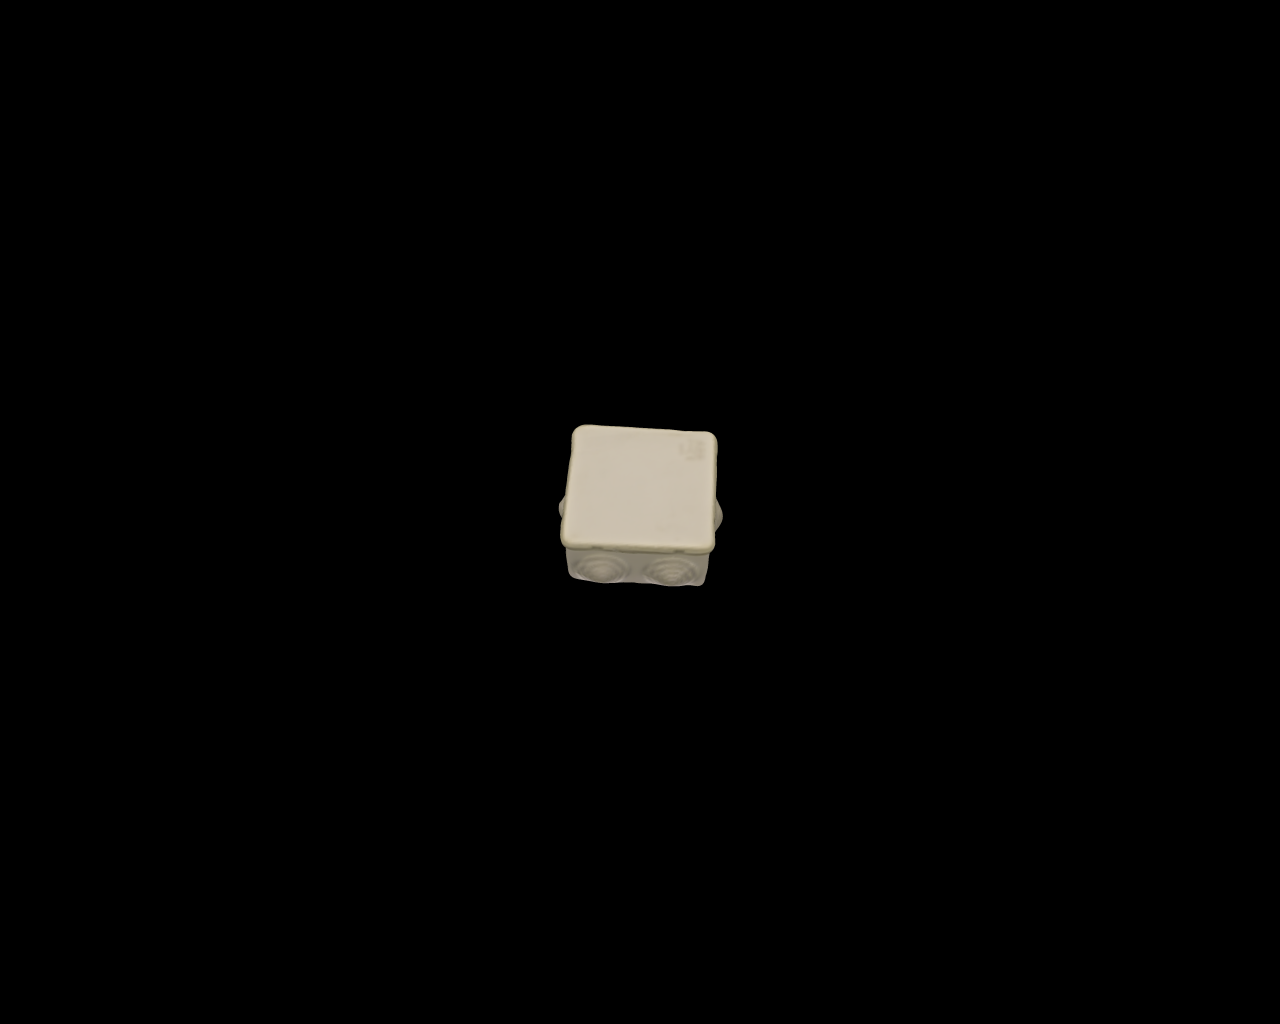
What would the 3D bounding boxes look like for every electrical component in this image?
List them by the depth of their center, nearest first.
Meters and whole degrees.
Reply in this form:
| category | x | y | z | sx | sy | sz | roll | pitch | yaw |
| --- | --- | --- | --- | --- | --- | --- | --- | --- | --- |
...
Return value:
| category | x | y | z | sx | sy | sz | roll | pitch | yaw |
| --- | --- | --- | --- | --- | --- | --- | --- | --- | --- |
| electrical component | 0.001 | -0.003 | 0.650 | 0.100 | 0.100 | 0.048 | 3 | -34 | 2 |
